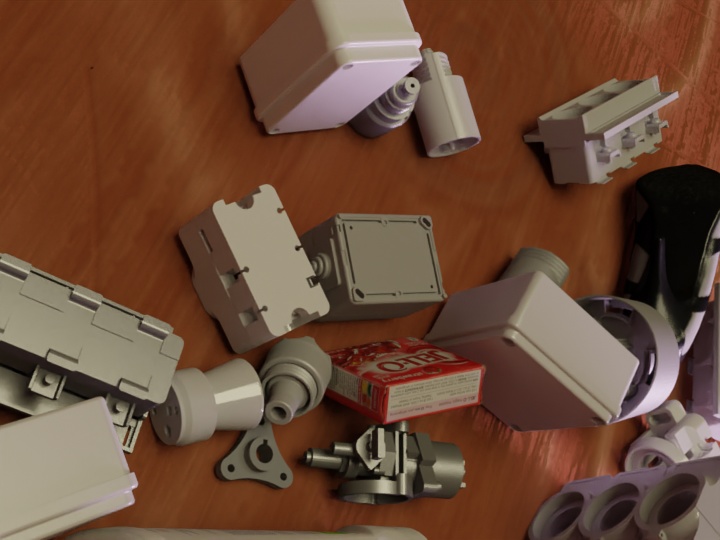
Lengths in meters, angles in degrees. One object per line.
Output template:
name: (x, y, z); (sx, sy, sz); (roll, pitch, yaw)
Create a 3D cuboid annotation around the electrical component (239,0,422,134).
electrical component: (-0.021, -0.143, 0.733); (0.078, 0.113, 0.057); (-12, 78, -39)

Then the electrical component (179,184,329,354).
electrical component: (-0.069, 0.001, 0.680); (0.050, 0.056, 0.089); (-25, 89, -40)

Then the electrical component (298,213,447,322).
electrical component: (0.000, 0.000, 0.728); (0.096, 0.061, 0.061); (-1, 74, -37)

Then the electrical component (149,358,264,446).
electrical component: (-0.092, 0.079, 0.642); (0.055, 0.045, 0.045); (-8, 78, -38)

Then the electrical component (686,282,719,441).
electrical component: (0.325, 0.083, 0.936); (0.079, 0.063, 0.121); (25, 60, -27)

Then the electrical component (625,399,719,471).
electrical component: (0.248, 0.151, 0.858); (0.057, 0.058, 0.078); (-27, 90, -43)

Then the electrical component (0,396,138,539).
electrical component: (-0.182, 0.112, 0.523); (0.109, 0.109, 0.056); (-15, 80, -39)

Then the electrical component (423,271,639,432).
electrical component: (0.119, 0.060, 0.759); (0.109, 0.109, 0.056); (40, 63, -18)

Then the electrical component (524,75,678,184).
electrical component: (0.210, -0.119, 0.925); (0.121, 0.079, 0.063); (-30, 114, -39)

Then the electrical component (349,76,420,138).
electrical component: (0.020, -0.123, 0.783); (0.040, 0.078, 0.040); (4, 81, -24)

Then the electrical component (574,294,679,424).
electrical component: (0.190, 0.068, 0.823); (0.064, 0.099, 0.099); (2, 72, -42)

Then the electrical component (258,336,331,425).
electrical component: (-0.043, 0.072, 0.671); (0.043, 0.043, 0.062); (47, 26, -13)

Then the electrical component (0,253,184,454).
electrical component: (-0.164, 0.040, 0.585); (0.121, 0.063, 0.078); (26, 60, -21)

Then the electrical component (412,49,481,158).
electrical component: (0.062, -0.133, 0.835); (0.043, 0.043, 0.081); (-8, 78, -38)

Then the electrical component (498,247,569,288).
electrical component: (0.130, 0.013, 0.831); (0.043, 0.043, 0.081); (49, 52, -12)

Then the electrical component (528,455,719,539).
electrical component: (0.191, 0.185, 0.743); (0.061, 0.150, 0.089); (49, 52, -12)
